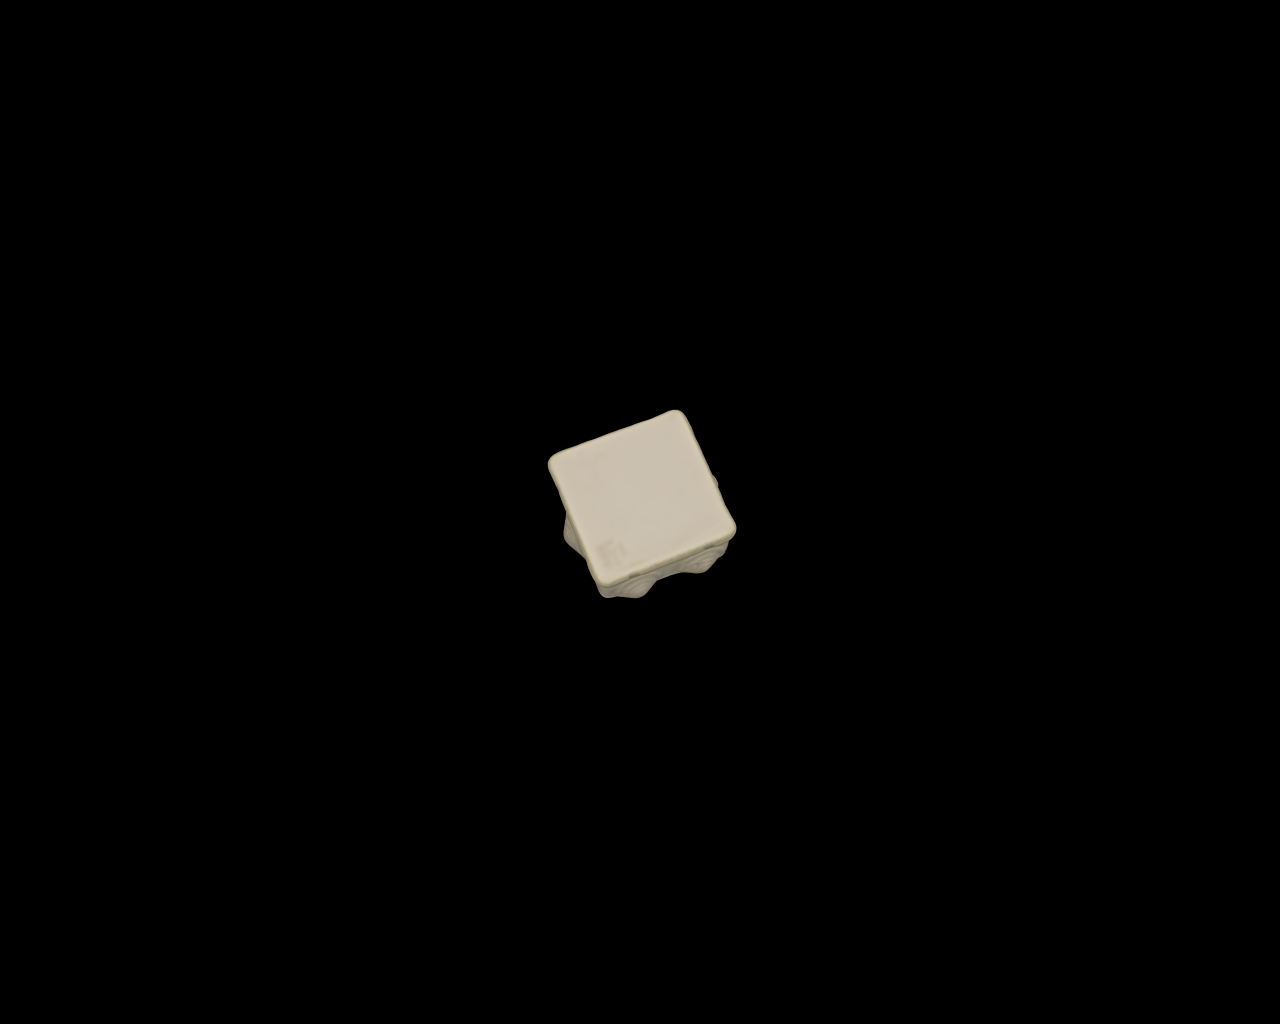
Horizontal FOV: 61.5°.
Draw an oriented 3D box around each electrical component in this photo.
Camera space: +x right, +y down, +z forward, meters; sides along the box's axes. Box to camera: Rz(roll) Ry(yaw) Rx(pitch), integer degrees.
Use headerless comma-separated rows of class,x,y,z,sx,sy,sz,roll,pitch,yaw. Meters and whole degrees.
electrical component,0.001,-0.003,0.650,0.100,0.100,0.048,-21,-18,-7
